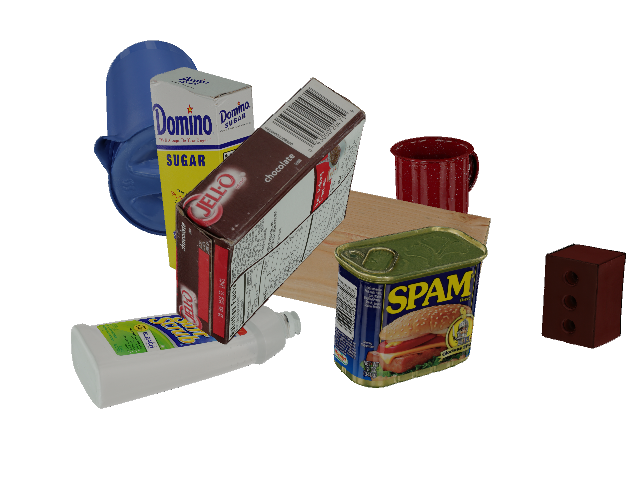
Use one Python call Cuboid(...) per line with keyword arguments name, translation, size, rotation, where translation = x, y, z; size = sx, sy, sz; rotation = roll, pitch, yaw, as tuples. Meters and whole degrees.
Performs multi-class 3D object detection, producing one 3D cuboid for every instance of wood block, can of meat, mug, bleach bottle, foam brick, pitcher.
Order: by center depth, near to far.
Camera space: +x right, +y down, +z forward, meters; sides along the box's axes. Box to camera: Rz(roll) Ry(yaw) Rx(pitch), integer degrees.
Cuboid(name="can of meat", translation=(0.058, 0.044, 0.719), size=(0.101, 0.084, 0.058), rotation=(-11, 27, -29))
Cuboid(name="foam brick", translation=(0.229, 0.048, 0.929), size=(0.053, 0.078, 0.051), rotation=(12, 20, 40))
Cuboid(name="wood block", translation=(0.053, 0.015, 1.045), size=(0.206, 0.090, 0.090), rotation=(12, 30, 11))
Cuboid(name="pitcher", translation=(-0.159, -0.118, 1.151), size=(0.145, 0.149, 0.243), rotation=(-22, 36, 0))
Cuboid(name="bleach bottle", translation=(-0.143, 0.114, 1.194), size=(0.250, 0.068, 0.103), rotation=(-12, 32, -26))
Cuboid(name="mug", translation=(0.136, -0.069, 1.215), size=(0.117, 0.081, 0.093), rotation=(-20, 27, -36))

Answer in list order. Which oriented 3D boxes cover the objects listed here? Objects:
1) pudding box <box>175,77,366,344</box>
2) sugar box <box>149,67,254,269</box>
Cuboid(name="pudding box", translation=(-0.026, -0.014, 0.541), size=(0.039, 0.113, 0.090), rotation=(35, -33, 17))
Cuboid(name="sugar box", translation=(-0.095, -0.049, 0.896), size=(0.048, 0.176, 0.093), rotation=(-26, 32, -36))
